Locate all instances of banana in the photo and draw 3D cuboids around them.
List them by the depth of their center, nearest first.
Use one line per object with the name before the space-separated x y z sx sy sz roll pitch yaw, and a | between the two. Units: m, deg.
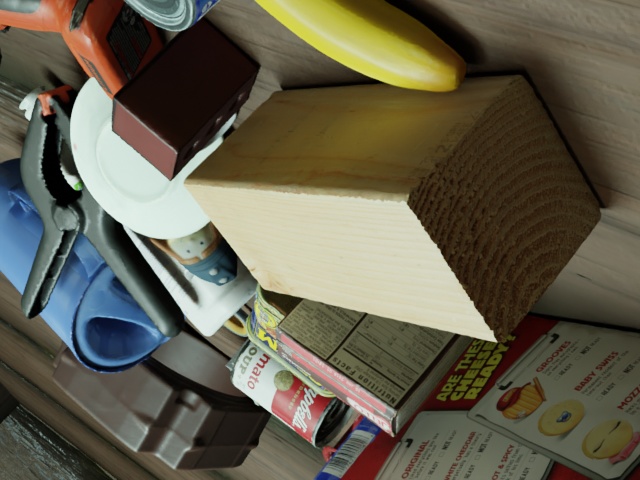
banana | -0.016 -0.134 0.499 0.197 0.037 0.070 45 160 -8

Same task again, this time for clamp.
clamp | -0.183 -0.017 0.853 0.165 0.036 0.210 11 115 25

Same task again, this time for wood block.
wood block | 0.029 -0.022 0.562 0.206 0.090 0.090 8 140 56

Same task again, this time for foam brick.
foam brick | -0.083 -0.086 0.652 0.051 0.078 0.053 40 160 2

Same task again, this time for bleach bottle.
bleach bottle | -0.153 -0.034 0.893 0.251 0.068 0.103 46 152 0

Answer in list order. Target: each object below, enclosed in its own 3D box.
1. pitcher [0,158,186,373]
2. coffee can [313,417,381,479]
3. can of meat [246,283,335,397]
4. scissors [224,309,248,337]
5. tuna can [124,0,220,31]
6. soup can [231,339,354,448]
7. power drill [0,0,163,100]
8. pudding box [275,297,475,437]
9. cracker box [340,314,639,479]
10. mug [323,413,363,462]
pitcher | -0.246 0.006 1.032 0.243 0.144 0.149 34 115 37
coffee can | 0.068 0.164 0.776 0.103 0.140 0.103 35 158 17
can of meat | -0.006 0.066 0.836 0.102 0.057 0.084 37 155 10
scissors | -0.128 0.049 1.063 0.202 0.016 0.096 7 135 55
tuna can | -0.090 -0.158 0.586 0.086 0.033 0.086 36 157 17
soup can | -0.022 0.132 0.972 0.102 0.068 0.068 33 157 23
power drill | -0.200 -0.141 0.702 0.188 0.057 0.184 16 162 13
pudding box | 0.042 0.047 0.638 0.090 0.113 0.039 34 155 21
cracker box | 0.127 0.125 0.570 0.072 0.164 0.214 54 156 -23
mug | 0.059 0.165 0.874 0.093 0.081 0.117 23 152 41
